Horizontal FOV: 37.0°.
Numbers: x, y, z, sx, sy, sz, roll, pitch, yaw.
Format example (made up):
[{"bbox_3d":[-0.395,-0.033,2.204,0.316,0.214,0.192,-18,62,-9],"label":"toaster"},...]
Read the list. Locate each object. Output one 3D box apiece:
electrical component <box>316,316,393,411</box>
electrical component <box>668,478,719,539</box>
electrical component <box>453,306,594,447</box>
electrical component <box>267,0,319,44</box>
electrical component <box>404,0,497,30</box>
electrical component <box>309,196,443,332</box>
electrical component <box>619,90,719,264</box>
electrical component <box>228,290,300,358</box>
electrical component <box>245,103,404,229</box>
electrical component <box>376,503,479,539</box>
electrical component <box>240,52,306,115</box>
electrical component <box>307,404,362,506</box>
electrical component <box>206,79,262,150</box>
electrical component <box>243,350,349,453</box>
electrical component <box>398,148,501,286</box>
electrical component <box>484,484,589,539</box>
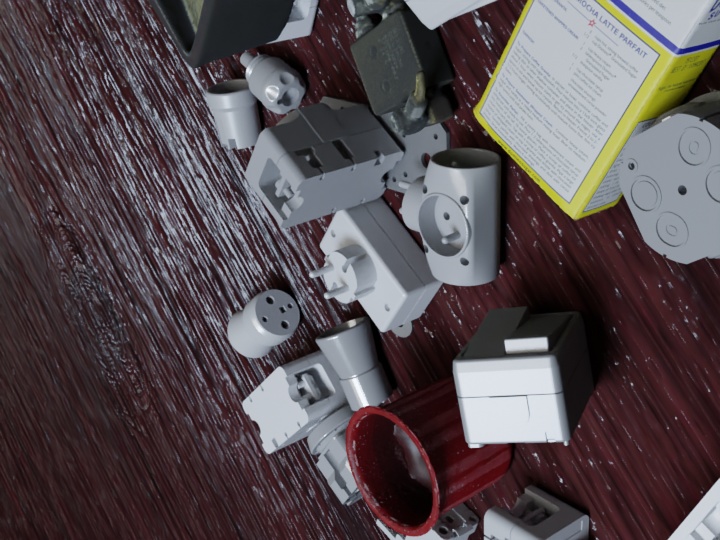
[{"bbox_3d":[-0.001,0.073,0.818,0.044,0.044,0.065,-15,100,54],"label":"electrical component"},{"bbox_3d":[0.197,0.155,0.552,0.061,0.089,0.150,48,139,28],"label":"electrical component"},{"bbox_3d":[0.099,0.057,0.638,0.062,0.096,0.061,-6,104,24],"label":"electrical component"},{"bbox_3d":[-0.074,-0.204,0.768,0.089,0.050,0.055,46,138,29],"label":"electrical component"},{"bbox_3d":[0.065,-0.178,0.577,0.061,0.061,0.096,48,148,-15],"label":"electrical component"},{"bbox_3d":[0.000,0.000,0.749,0.083,0.076,0.047,54,142,21],"label":"electrical component"},{"bbox_3d":[0.171,-0.044,0.522,0.080,0.051,0.080,27,127,44],"label":"electrical component"},{"bbox_3d":[-0.081,0.045,0.904,0.055,0.045,0.045,-37,76,53],"label":"electrical component"},{"bbox_3d":[-0.027,-0.074,0.727,0.055,0.089,0.050,53,141,22],"label":"electrical component"},{"bbox_3d":[0.056,0.199,0.803,0.081,0.042,0.063,42,133,33],"label":"electrical component"},{"bbox_3d":[-0.069,-0.144,0.805,0.061,0.035,0.035,45,138,34],"label":"electrical component"},{"bbox_3d":[-0.004,0.141,0.840,0.057,0.058,0.078,52,141,18],"label":"electrical component"},{"bbox_3d":[-0.098,-0.123,0.850,0.040,0.040,0.046,22,130,46],"label":"electrical component"},{"bbox_3d":[-0.048,0.106,0.881,0.050,0.056,0.089,61,144,12],"label":"electrical component"},{"bbox_3d":[0.053,-0.038,0.684,0.079,0.044,0.077,21,123,42],"label":"electrical component"},{"bbox_3d":[0.119,0.199,0.711,0.056,0.050,0.089,24,124,46],"label":"electrical component"}]
